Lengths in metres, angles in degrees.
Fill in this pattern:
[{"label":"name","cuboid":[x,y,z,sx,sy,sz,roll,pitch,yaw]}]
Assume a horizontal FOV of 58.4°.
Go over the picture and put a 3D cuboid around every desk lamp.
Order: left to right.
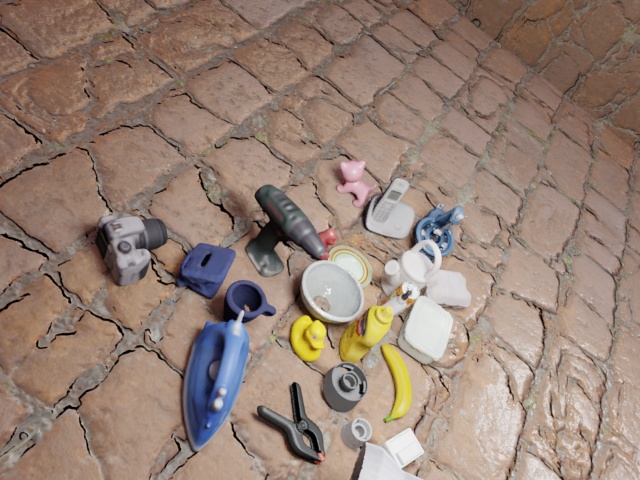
[{"label":"desk lamp","cuboid":[0.123,0.488,1.081,0.203,0.213,0.118,29,46,-9]}]

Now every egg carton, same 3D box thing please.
[{"label":"egg carton","cuboid":[0.347,0.138,1.592,0.151,0.069,0.107,8,52,-26]}]

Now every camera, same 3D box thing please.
[{"label":"camera","cuboid":[-0.390,0.004,1.223,0.137,0.100,0.143,-17,66,-39]}]

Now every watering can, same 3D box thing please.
[{"label":"watering can","cuboid":[0.242,0.078,1.487,0.173,0.193,0.101,-27,72,-42]}]

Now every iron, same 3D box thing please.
[{"label":"iron","cuboid":[-0.193,0.265,1.112,0.119,0.141,0.258,20,48,-17]}]

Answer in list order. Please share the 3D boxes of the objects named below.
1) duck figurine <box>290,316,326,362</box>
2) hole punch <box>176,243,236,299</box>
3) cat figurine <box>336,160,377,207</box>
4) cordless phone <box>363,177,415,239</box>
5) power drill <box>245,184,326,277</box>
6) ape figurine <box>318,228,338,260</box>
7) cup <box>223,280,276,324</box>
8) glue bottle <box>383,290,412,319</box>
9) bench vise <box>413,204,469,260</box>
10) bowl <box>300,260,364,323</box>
[{"label":"duck figurine","cuboid":[-0.019,0.213,1.298,0.078,0.086,0.104,2,55,-30]},{"label":"hole punch","cuboid":[-0.252,0.059,1.271,0.101,0.091,0.109,29,46,-9]},{"label":"cat figurine","cuboid":[0.106,-0.176,1.655,0.128,0.117,0.067,38,45,1]},{"label":"cordless phone","cuboid":[0.219,-0.093,1.612,0.148,0.185,0.094,13,50,-22]},{"label":"power drill","cuboid":[-0.090,-0.006,1.339,0.076,0.208,0.229,-20,68,-40]},{"label":"ape figurine","cuboid":[0.014,0.005,1.475,0.076,0.092,0.078,36,45,-2]},{"label":"cup","cuboid":[-0.161,0.152,1.252,0.118,0.095,0.091,24,47,-14]},{"label":"glue bottle","cuboid":[0.174,0.168,1.390,0.078,0.173,0.037,-19,67,-40]},{"label":"bench vise","cuboid":[0.332,-0.048,1.621,0.122,0.219,0.207,16,49,-20]},{"label":"bowl","cuboid":[0.019,0.137,1.388,0.168,0.074,0.167,17,49,-20]}]
